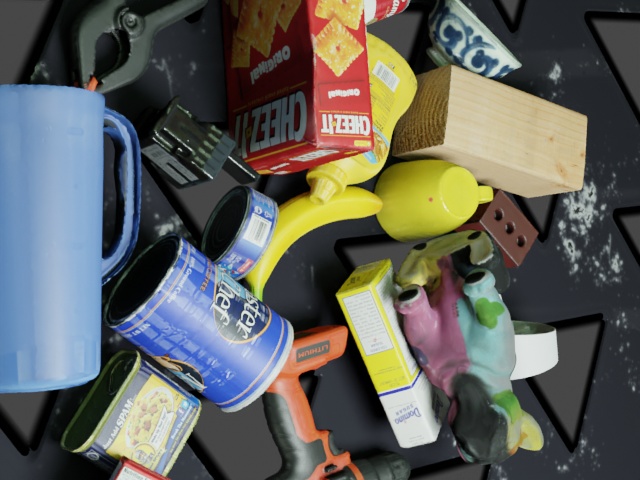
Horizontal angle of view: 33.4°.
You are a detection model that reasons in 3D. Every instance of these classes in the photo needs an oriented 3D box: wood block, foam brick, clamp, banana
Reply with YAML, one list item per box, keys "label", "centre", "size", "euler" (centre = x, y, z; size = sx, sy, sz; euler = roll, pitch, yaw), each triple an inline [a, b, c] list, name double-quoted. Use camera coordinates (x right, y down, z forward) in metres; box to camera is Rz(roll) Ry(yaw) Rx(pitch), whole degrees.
- label: "wood block"
  centre: [0.191, -0.117, 1.188]
  size: [0.205, 0.091, 0.090]
  euler: [13, 78, -32]
- label: "foam brick"
  centre: [0.197, -0.011, 1.204]
  size: [0.078, 0.051, 0.053]
  euler: [45, 63, -22]
- label: "clamp"
  centre: [-0.185, -0.209, 0.976]
  size: [0.120, 0.039, 0.171]
  euler: [41, 65, -21]
- label: "banana"
  centre: [-0.016, -0.012, 1.074]
  size: [0.197, 0.037, 0.069]
  euler: [-38, 121, -30]

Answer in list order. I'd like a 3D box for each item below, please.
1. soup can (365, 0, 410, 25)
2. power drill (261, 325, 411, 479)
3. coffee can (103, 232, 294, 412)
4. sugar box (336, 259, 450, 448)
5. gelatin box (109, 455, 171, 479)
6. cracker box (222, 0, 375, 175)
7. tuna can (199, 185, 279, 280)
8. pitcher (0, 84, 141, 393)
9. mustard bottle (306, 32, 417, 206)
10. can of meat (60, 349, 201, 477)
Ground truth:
- label: "soup can"
  centre: [0.036, -0.256, 1.112]
  size: [0.102, 0.069, 0.068]
  euler: [-28, 100, -32]
- label: "power drill"
  centre: [0.005, 0.182, 1.053]
  size: [0.184, 0.057, 0.187]
  euler: [-12, 91, -38]
- label: "coffee can"
  centre: [-0.108, 0.075, 0.960]
  size: [0.140, 0.103, 0.102]
  euler: [41, 65, -24]
- label: "sugar box"
  centre: [0.076, 0.115, 1.093]
  size: [0.176, 0.048, 0.093]
  euler: [70, 21, -10]
- label: "gelatin box"
  centre: [-0.155, 0.237, 0.894]
  size: [0.073, 0.030, 0.089]
  euler: [31, 83, -13]
- label: "cracker box"
  centre: [-0.028, -0.178, 1.003]
  size: [0.072, 0.164, 0.214]
  euler: [-1, 85, -32]
- label: "tuna can"
  centre: [-0.077, -0.008, 1.000]
  size: [0.033, 0.086, 0.086]
  euler: [28, 71, -27]
- label: "pitcher"
  centre: [-0.230, -0.003, 0.877]
  size: [0.149, 0.145, 0.243]
  euler: [-2, 90, 2]
- label: "mustard bottle"
  centre: [0.031, -0.115, 1.086]
  size: [0.096, 0.058, 0.191]
  euler: [39, 57, -26]
- label: "can of meat"
  centre: [-0.164, 0.161, 0.943]
  size: [0.083, 0.058, 0.102]
  euler: [41, 65, -26]
